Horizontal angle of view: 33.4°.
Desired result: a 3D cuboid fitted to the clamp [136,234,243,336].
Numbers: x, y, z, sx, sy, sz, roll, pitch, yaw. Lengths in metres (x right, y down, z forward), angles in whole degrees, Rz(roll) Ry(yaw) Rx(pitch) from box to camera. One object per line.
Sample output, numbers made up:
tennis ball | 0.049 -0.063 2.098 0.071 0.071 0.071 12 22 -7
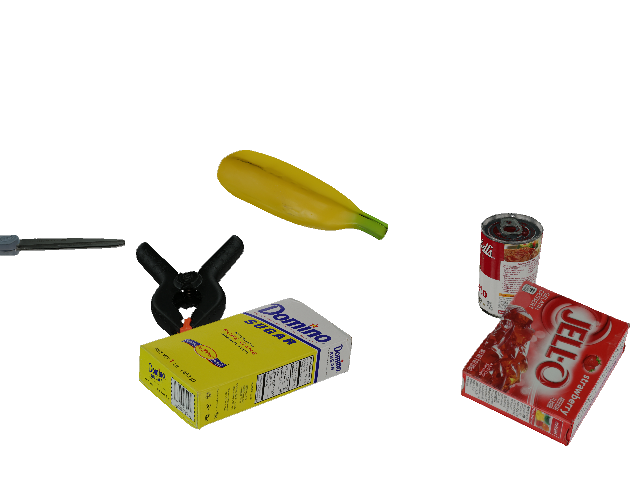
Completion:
clamp | -0.132 0.048 1.154 0.120 0.039 0.171 -15 40 -5

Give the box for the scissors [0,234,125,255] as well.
scissors | -0.270 0.011 0.870 0.202 0.016 0.096 5 24 6

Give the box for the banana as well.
banana | -0.035 -0.037 0.780 0.069 0.037 0.198 39 -8 -37

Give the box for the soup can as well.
soup can | 0.213 0.029 1.203 0.068 0.102 0.068 -2 29 1

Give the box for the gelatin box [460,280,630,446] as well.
gelatin box | 0.140 0.073 0.663 0.073 0.030 0.089 24 53 25

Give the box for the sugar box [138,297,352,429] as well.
sugar box | -0.066 0.107 0.972 0.175 0.048 0.093 -19 36 -37
